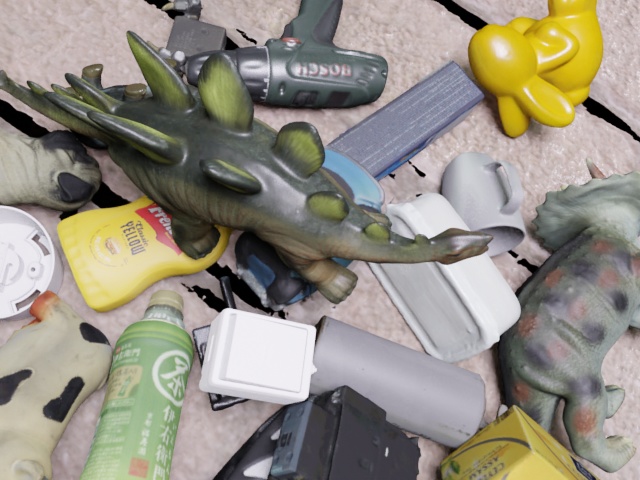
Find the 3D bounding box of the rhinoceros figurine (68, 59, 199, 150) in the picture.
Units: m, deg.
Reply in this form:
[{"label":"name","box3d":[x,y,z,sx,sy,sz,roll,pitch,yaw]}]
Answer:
[{"label":"rhinoceros figurine","box3d":[-0.170,-0.120,0.551,0.190,0.112,0.073,6,41,6]}]

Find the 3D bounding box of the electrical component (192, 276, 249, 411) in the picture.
[{"label":"electrical component","box3d":[-0.093,0.097,0.508,0.048,0.075,0.119,-15,79,-15]}]

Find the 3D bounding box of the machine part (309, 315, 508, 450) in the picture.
[{"label":"machine part","box3d":[0.067,0.138,0.520,0.243,0.079,0.079,22,70,-3]}]

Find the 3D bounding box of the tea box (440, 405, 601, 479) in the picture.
[{"label":"tea box","box3d":[0.199,0.239,0.466,0.169,0.068,0.098,40,107,-6]}]

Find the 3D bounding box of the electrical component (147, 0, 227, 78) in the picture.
[{"label":"electrical component","box3d":[-0.150,-0.229,0.621,0.078,0.045,0.102,17,71,-2]}]

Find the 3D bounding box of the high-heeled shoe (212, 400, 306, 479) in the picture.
[{"label":"high-heeled shoe","box3d":[-0.113,0.212,0.466,0.249,0.086,0.145,2,70,-14]}]

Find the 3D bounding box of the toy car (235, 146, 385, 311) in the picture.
[{"label":"toy car","box3d":[-0.001,-0.002,0.537,0.109,0.102,0.161,41,94,30]}]

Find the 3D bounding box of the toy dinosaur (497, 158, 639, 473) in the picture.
[{"label":"toy dinosaur","box3d":[0.258,0.085,0.549,0.192,0.131,0.405,36,78,12]}]

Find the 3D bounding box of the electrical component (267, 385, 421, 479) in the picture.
[{"label":"electrical component","box3d":[0.021,0.193,0.450,0.134,0.058,0.115,37,42,-23]}]

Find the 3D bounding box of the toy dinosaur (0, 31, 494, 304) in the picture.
[{"label":"toy dinosaur","box3d":[-0.100,-0.065,0.427,0.472,0.198,0.105,16,67,24]}]

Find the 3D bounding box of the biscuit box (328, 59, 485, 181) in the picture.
[{"label":"biscuit box","box3d":[0.092,-0.125,0.619,0.203,0.059,0.063,-36,82,-18]}]

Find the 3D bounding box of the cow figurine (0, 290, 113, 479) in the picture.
[{"label":"cow figurine","box3d":[-0.237,0.141,0.430,0.127,0.085,0.195,33,31,-4]}]

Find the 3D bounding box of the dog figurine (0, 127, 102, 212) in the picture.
[{"label":"dog figurine","box3d":[-0.332,-0.064,0.523,0.190,0.172,0.121,24,70,-37]}]

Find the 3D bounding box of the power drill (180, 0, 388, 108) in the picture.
[{"label":"power drill","box3d":[-0.033,-0.250,0.624,0.232,0.086,0.207,7,66,-13]}]

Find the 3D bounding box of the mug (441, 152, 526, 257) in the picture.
[{"label":"mug","box3d":[0.175,-0.048,0.588,0.081,0.109,0.107,-1,61,-13]}]

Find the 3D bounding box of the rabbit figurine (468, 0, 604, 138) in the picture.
[{"label":"rabbit figurine","box3d":[0.244,-0.207,0.643,0.173,0.122,0.162,-11,97,-33]}]
